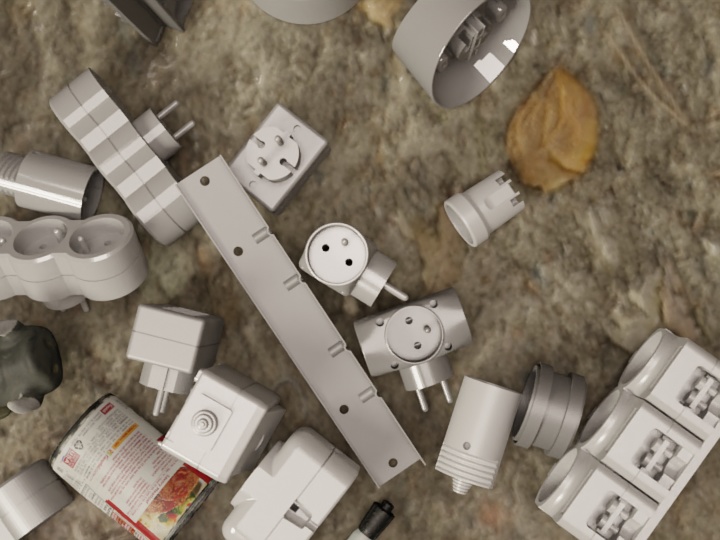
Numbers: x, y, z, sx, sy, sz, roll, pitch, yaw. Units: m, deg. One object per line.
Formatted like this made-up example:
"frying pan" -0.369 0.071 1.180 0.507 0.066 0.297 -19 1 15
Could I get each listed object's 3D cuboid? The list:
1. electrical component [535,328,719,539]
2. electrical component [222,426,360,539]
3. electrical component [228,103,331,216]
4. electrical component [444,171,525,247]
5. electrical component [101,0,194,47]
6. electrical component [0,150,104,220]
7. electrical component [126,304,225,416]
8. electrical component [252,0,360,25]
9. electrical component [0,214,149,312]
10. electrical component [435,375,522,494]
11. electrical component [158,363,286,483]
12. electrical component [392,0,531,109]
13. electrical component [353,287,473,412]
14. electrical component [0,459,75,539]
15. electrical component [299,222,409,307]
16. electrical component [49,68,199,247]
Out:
"electrical component" 0.191 0.119 0.743 0.062 0.089 0.150 36 89 3
"electrical component" -0.052 0.162 0.769 0.059 0.053 0.095 38 90 3
"electrical component" -0.060 -0.081 0.768 0.047 0.076 0.065 38 90 3
"electrical component" 0.091 -0.045 0.780 0.046 0.040 0.040 -34 87 -6
"electrical component" -0.158 -0.214 0.755 0.063 0.121 0.078 23 89 5
"electrical component" -0.235 -0.065 0.791 0.081 0.043 0.043 15 88 3
"electrical component" -0.134 0.066 0.761 0.047 0.083 0.075 14 89 3
"electrical component" -0.042 -0.239 0.781 0.108 0.060 0.108 0 88 2
"electrical component" -0.219 0.004 0.780 0.138 0.052 0.073 -1 133 14
"electrical component" 0.083 0.121 0.771 0.043 0.043 0.081 18 89 3
"electrical component" -0.094 0.108 0.751 0.061 0.096 0.061 29 89 3
"electrical component" 0.073 -0.168 0.758 0.099 0.099 0.064 -43 81 0
"electrical component" 0.044 0.062 0.774 0.077 0.044 0.079 -19 92 0
"electrical component" -0.263 0.206 0.776 0.138 0.052 0.073 -36 87 1
"electrical component" 0.000 0.000 0.762 0.079 0.077 0.043 32 89 2
"electrical component" -0.155 -0.092 0.784 0.074 0.052 0.138 -39 87 0
